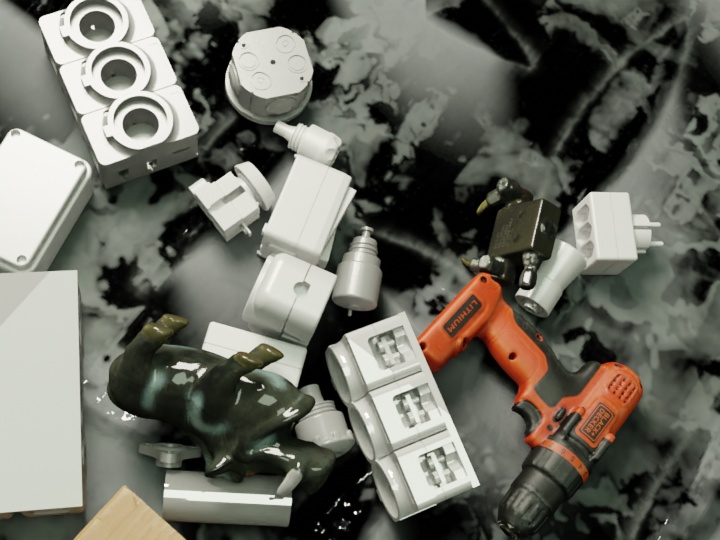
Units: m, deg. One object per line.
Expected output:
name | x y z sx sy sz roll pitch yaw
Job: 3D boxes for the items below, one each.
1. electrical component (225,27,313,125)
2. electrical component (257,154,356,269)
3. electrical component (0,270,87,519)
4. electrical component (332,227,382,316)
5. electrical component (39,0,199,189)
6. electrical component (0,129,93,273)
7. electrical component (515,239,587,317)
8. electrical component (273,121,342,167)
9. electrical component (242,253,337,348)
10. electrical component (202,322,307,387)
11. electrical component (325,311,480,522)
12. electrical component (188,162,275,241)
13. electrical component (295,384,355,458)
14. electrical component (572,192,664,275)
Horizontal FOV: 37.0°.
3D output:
electrical component | -0.082 -0.177 0.980 0.080 0.051 0.080 3 72 -9
electrical component | -0.048 -0.040 0.936 0.061 0.061 0.096 22 70 -2
electrical component | -0.274 0.100 0.852 0.105 0.060 0.186 -2 73 -11
electrical component | 0.000 0.000 0.943 0.040 0.040 0.078 12 71 -6
electrical component | -0.212 -0.161 0.946 0.089 0.061 0.150 -22 77 -16
electrical component | -0.282 -0.052 0.901 0.078 0.057 0.113 26 70 -1
electrical component | 0.170 0.010 0.971 0.044 0.044 0.065 35 75 2
electrical component | -0.049 -0.117 0.975 0.061 0.035 0.035 27 70 1
electrical component | -0.060 0.027 0.895 0.059 0.095 0.053 23 70 -2
electrical component | -0.095 0.094 0.892 0.083 0.047 0.075 16 71 -4
electrical component | 0.029 0.123 0.883 0.062 0.089 0.150 -20 77 -15
electrical component | -0.108 -0.062 0.942 0.055 0.048 0.066 -37 82 -11
electrical component | -0.034 0.126 0.895 0.048 0.048 0.062 -14 69 -14
electrical component | 0.243 -0.033 0.994 0.077 0.047 0.065 0 72 -10
